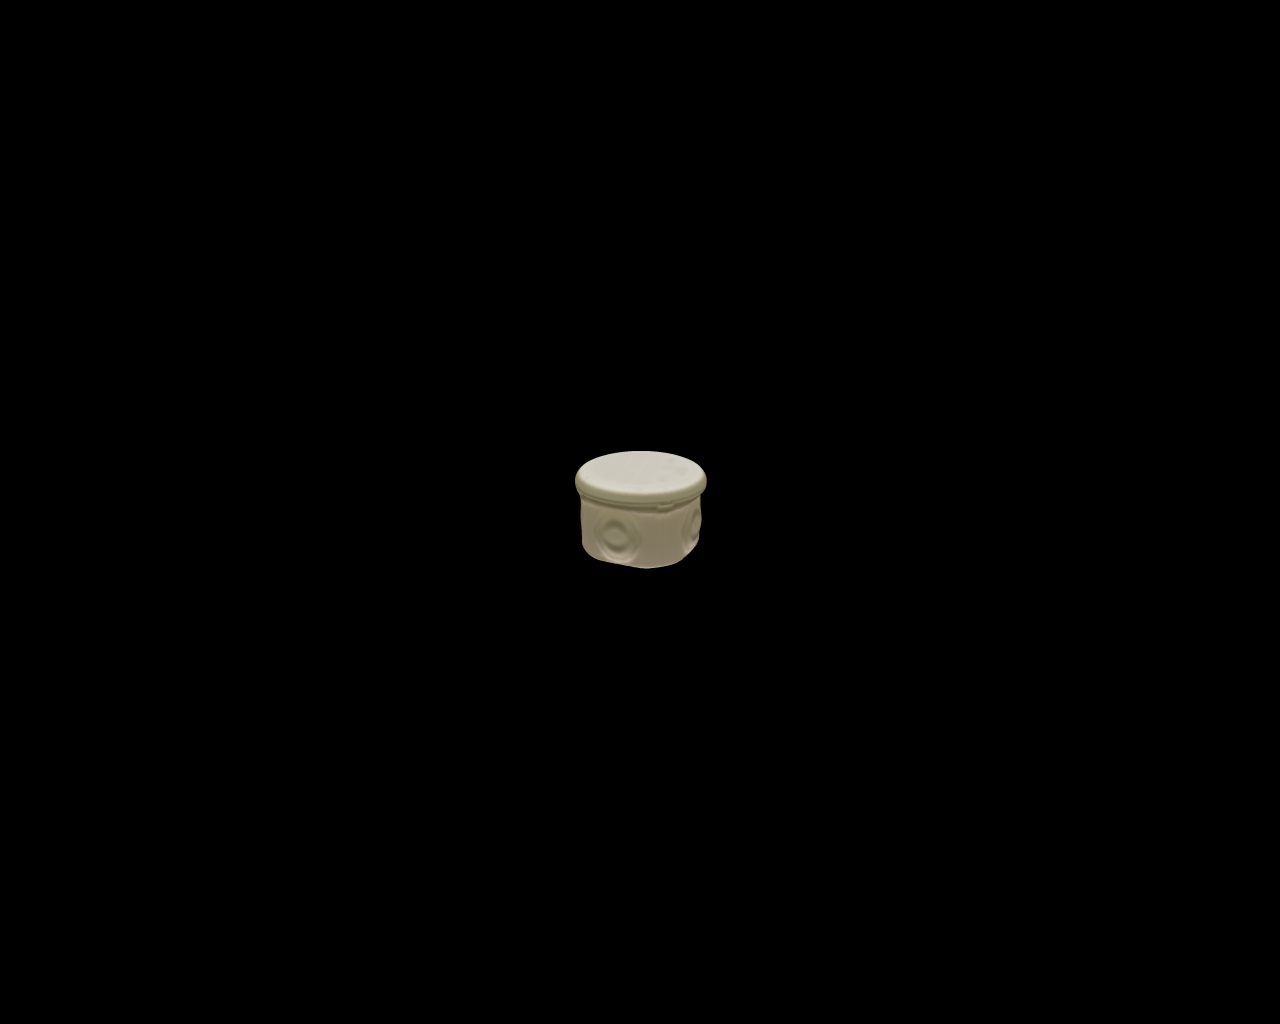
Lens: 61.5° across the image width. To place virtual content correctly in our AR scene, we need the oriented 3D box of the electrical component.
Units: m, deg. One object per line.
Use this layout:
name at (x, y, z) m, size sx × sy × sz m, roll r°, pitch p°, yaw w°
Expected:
electrical component at (0.001, -0.003, 0.650) m, size 0.080 × 0.050 × 0.080 m, roll 0°, pitch 22°, yaw 0°
